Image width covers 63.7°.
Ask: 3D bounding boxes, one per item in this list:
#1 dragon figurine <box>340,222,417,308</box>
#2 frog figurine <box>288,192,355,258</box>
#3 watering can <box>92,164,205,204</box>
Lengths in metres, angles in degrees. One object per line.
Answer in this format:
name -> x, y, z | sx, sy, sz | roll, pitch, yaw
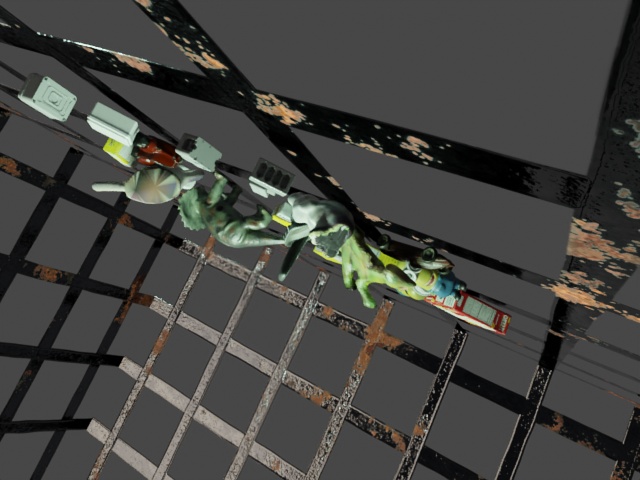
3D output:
dragon figurine -> 0.089, 0.016, 1.308 | 0.416, 0.123, 0.237 | 42, 158, 37
frog figurine -> 0.004, -0.059, 1.165 | 0.136, 0.121, 0.163 | 22, -147, -44
watering can -> -0.519, -0.165, 1.518 | 0.348, 0.103, 0.227 | -10, -165, -5
